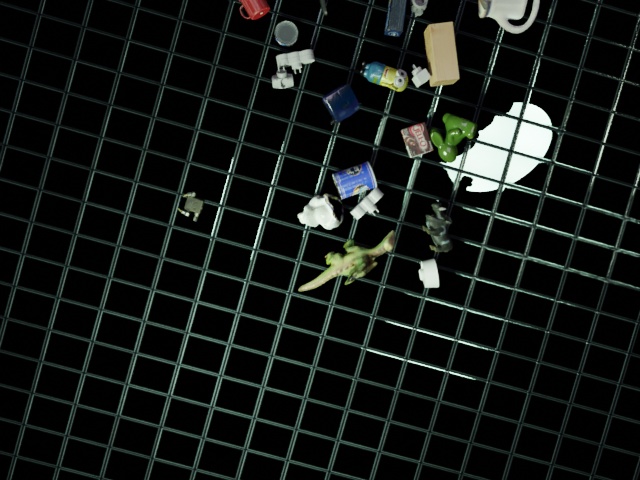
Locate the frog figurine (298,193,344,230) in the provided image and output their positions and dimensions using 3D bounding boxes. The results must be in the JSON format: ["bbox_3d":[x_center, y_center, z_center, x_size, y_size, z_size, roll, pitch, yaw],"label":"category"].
[{"bbox_3d":[0.006,-0.096,1.916,0.157,0.125,0.136,-28,104,36],"label":"frog figurine"}]

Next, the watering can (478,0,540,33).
[{"bbox_3d":[0.696,-0.935,1.888,0.224,0.104,0.347,3,92,-1],"label":"watering can"}]

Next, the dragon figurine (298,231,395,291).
[{"bbox_3d":[0.102,0.097,1.844,0.411,0.244,0.121,-36,99,-2],"label":"dragon figurine"}]
